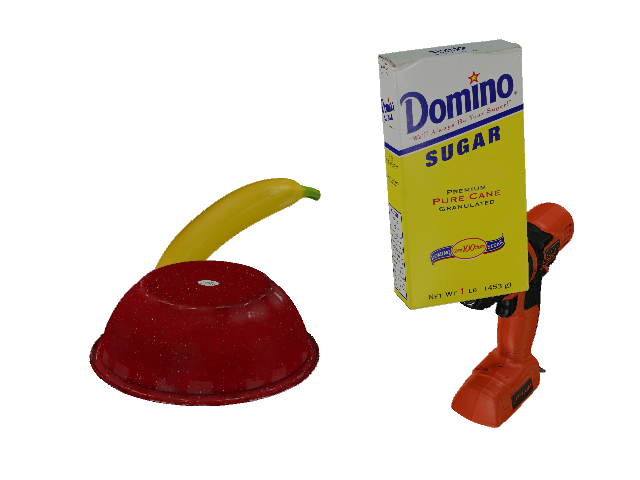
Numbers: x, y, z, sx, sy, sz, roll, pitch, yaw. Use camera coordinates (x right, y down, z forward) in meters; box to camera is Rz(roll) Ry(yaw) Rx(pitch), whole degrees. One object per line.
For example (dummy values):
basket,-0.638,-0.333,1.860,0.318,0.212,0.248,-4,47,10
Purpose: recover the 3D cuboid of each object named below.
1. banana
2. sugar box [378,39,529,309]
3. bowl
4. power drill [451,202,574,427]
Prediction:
banana,-0.092,-0.006,1.016,0.198,0.069,0.037,-32,41,2
sugar box,0.094,-0.046,0.745,0.093,0.176,0.048,-9,20,-10
bowl,-0.080,0.055,0.745,0.162,0.055,0.162,2,19,-1
power drill,0.166,0.073,0.965,0.057,0.188,0.184,23,33,29
